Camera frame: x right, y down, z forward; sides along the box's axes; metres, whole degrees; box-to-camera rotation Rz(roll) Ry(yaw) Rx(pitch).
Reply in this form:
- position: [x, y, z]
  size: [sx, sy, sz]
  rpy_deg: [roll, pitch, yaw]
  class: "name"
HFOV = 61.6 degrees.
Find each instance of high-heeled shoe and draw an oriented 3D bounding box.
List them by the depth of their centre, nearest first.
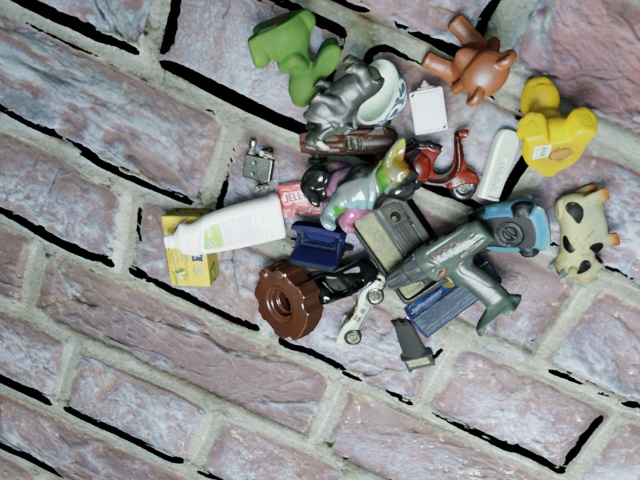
- position: [0.018, 0.112, 1.157]
  size: [0.249, 0.145, 0.086]
  rpy_deg: [-34, 100, 18]
  class: "high-heeled shoe"

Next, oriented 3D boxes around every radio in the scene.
- position: [0.175, 0.009, 1.128]
  size: [0.131, 0.073, 0.229]
  rpy_deg: [-32, 103, 20]
  class: "radio"

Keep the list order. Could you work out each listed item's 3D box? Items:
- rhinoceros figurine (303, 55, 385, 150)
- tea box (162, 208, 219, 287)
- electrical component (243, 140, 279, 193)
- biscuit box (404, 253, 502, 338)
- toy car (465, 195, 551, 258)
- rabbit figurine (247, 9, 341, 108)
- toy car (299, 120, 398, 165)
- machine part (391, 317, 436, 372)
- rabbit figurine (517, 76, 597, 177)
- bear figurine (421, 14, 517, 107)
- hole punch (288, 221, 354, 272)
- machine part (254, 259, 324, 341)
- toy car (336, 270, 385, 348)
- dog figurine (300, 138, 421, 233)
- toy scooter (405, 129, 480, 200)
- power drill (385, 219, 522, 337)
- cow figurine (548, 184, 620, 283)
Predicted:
- position: [0.036, -0.252, 1.005]
  size: [0.112, 0.073, 0.190]
  rpy_deg: [34, 116, -26]
  class: "rhinoceros figurine"
- position: [-0.292, 0.017, 1.221]
  size: [0.098, 0.068, 0.169]
  rpy_deg: [0, 109, 11]
  class: "tea box"
- position: [-0.125, -0.153, 1.139]
  size: [0.078, 0.045, 0.102]
  rpy_deg: [19, 112, 2]
  class: "electrical component"
- position: [0.277, 0.116, 1.131]
  size: [0.203, 0.059, 0.062]
  rpy_deg: [-38, 109, 7]
  class: "biscuit box"
- position: [0.377, -0.031, 1.059]
  size: [0.162, 0.103, 0.109]
  rpy_deg: [-3, 111, 38]
  class: "toy car"
- position: [-0.037, -0.345, 1.033]
  size: [0.159, 0.121, 0.170]
  rpy_deg: [-20, 124, 10]
  class: "rabbit figurine"
- position: [0.056, -0.197, 1.086]
  size: [0.202, 0.053, 0.089]
  rpy_deg: [1, 113, 9]
  class: "toy car"
- position: [0.209, 0.238, 1.228]
  size: [0.084, 0.039, 0.138]
  rpy_deg: [-20, 108, 25]
  class: "machine part"
- position: [0.414, -0.213, 0.970]
  size: [0.122, 0.173, 0.162]
  rpy_deg: [-14, 152, 16]
  class: "rabbit figurine"
- position: [0.255, -0.307, 0.930]
  size: [0.132, 0.196, 0.120]
  rpy_deg: [36, 115, -3]
  class: "bear figurine"
- position: [-0.002, -0.003, 1.132]
  size: [0.142, 0.116, 0.092]
  rpy_deg: [8, 118, 10]
  class: "hole punch"
- position: [-0.073, 0.135, 1.186]
  size: [0.180, 0.056, 0.179]
  rpy_deg: [19, 118, 39]
  class: "machine part"
- position: [0.093, 0.154, 1.197]
  size: [0.056, 0.073, 0.201]
  rpy_deg: [25, 113, 0]
  class: "toy car"
- position: [0.085, -0.122, 1.028]
  size: [0.219, 0.108, 0.192]
  rpy_deg: [-42, 59, 20]
  class: "dog figurine"
- position: [0.229, -0.158, 1.056]
  size: [0.184, 0.075, 0.135]
  rpy_deg: [10, 112, 3]
  class: "toy scooter"
- position: [0.270, 0.085, 1.053]
  size: [0.232, 0.086, 0.207]
  rpy_deg: [-43, 81, 23]
  class: "power drill"
- position: [0.511, -0.001, 1.058]
  size: [0.127, 0.085, 0.194]
  rpy_deg: [-18, 109, 10]
  class: "cow figurine"
